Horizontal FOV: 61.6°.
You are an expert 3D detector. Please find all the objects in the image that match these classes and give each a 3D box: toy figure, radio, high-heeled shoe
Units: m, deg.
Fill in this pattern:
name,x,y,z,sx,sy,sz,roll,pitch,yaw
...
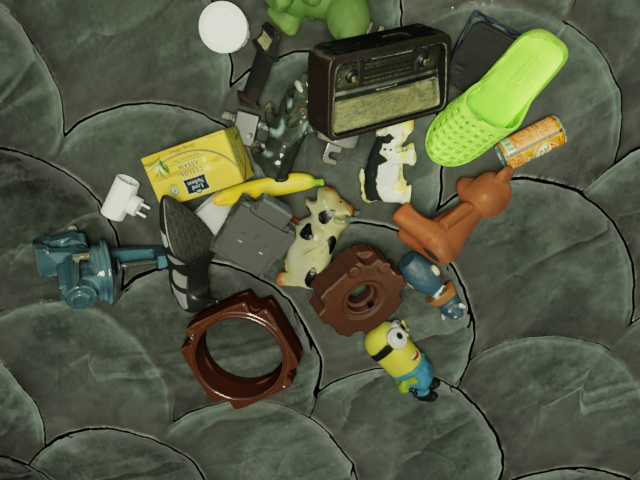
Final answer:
name,x,y,z,sx,sy,sz,roll,pitch,yaw
toy figure,0.159,0.235,1.038,0.089,0.082,0.180,-33,104,10
radio,0.094,-0.247,0.831,0.230,0.073,0.130,-20,130,-23
high-heeled shoe,-0.256,0.028,0.979,0.145,0.086,0.248,6,121,46
toy figure,0.214,0.087,1.003,0.154,0.064,0.058,43,66,-13

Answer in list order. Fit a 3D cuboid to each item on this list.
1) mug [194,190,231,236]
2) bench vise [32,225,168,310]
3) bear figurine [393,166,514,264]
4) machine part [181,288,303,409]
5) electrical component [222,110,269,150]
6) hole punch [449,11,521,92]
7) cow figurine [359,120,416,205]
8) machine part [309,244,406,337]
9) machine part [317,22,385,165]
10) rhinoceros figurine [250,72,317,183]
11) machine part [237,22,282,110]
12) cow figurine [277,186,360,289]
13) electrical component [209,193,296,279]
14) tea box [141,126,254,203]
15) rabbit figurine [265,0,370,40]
name,x,y,z,sx,sy,sz,roll,pitch,yaw
mug,-0.166,-0.037,0.989,0.109,0.081,0.107,-43,107,-15
bench vise,-0.389,0.039,0.988,0.240,0.224,0.128,-7,113,-25
bear figurine,0.239,-0.058,0.937,0.132,0.120,0.196,37,85,24
machine part,-0.151,0.214,1.049,0.201,0.087,0.200,-26,102,9
electrical component,-0.133,-0.197,0.963,0.094,0.021,0.063,16,107,-2
hole punch,0.274,-0.300,0.885,0.142,0.092,0.115,25,132,-6
cow figurine,0.119,-0.146,0.941,0.098,0.068,0.167,3,105,9
machine part,0.071,0.097,0.979,0.179,0.056,0.179,-12,126,-17
machine part,0.051,-0.244,0.909,0.079,0.079,0.243,20,107,-2
rhinoceros figurine,-0.051,-0.191,0.905,0.073,0.112,0.190,17,113,-28
machine part,-0.102,-0.293,0.913,0.039,0.084,0.138,6,121,-35
cow figurine,-0.002,-0.003,0.978,0.127,0.085,0.194,11,104,7
electrical component,-0.107,-0.014,0.914,0.115,0.058,0.134,29,113,-21
tea box,-0.215,-0.129,0.953,0.170,0.068,0.098,-17,104,17
rabbit figurine,0.015,-0.376,0.853,0.170,0.121,0.159,40,78,12
